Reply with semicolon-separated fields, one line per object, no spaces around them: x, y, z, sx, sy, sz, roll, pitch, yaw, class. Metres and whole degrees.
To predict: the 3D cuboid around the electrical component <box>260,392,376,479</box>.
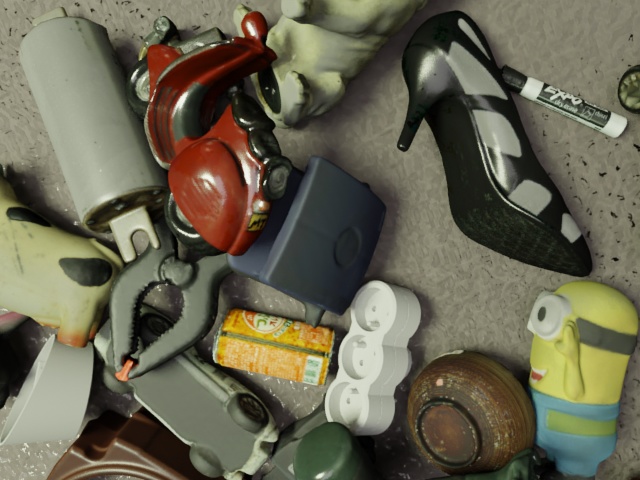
-0.012;0.215;0.523;0.119;0.048;0.075;-41;93;7;electrical component

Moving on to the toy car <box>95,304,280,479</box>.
-0.127;0.143;0.510;0.202;0.056;0.073;40;98;5;toy car

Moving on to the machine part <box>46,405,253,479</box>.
-0.176;0.284;0.525;0.201;0.087;0.201;33;98;-1;machine part

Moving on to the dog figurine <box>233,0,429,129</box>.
0.038;-0.183;0.446;0.190;0.172;0.121;-21;70;-21;dog figurine

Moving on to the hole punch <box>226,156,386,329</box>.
-0.001;-0.001;0.447;0.115;0.092;0.142;25;81;-24;hole punch

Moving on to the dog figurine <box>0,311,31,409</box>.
-0.393;0.096;0.505;0.219;0.108;0.191;-22;94;3;dog figurine

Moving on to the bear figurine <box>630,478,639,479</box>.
0.349;0.305;0.473;0.120;0.132;0.195;-12;103;-12;bear figurine

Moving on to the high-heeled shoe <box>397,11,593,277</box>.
0.164;-0.081;0.470;0.248;0.086;0.145;34;69;-19;high-heeled shoe

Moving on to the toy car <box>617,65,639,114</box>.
0.309;-0.063;0.455;0.089;0.053;0.202;-15;99;-14;toy car

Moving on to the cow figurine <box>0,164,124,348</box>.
-0.275;0.004;0.485;0.195;0.085;0.127;25;79;-9;cow figurine

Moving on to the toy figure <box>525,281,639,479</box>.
0.227;0.125;0.476;0.089;0.082;0.180;1;91;-15;toy figure

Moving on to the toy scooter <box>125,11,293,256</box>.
-0.072;-0.086;0.397;0.135;0.075;0.184;-32;76;29;toy scooter

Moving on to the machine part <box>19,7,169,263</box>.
-0.186;-0.095;0.450;0.079;0.079;0.243;-27;76;7;machine part

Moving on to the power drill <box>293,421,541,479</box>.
0.095;0.237;0.442;0.207;0.086;0.231;-14;118;36;power drill

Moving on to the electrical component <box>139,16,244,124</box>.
-0.112;-0.146;0.476;0.078;0.045;0.102;-16;97;8;electrical component
